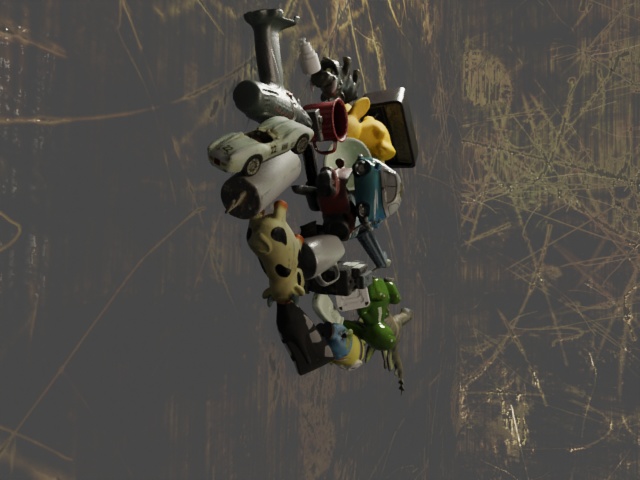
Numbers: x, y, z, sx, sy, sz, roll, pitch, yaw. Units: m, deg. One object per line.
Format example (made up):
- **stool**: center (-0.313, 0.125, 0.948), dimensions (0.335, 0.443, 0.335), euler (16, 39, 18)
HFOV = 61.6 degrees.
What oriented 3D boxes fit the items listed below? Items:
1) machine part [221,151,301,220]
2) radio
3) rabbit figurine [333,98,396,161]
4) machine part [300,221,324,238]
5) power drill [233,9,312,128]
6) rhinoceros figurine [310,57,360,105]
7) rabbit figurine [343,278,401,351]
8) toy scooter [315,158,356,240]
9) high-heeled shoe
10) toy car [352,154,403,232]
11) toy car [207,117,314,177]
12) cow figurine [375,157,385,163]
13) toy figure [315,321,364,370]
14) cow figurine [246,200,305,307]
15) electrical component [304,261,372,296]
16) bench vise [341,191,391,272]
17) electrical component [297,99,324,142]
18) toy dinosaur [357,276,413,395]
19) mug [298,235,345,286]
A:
- **machine part**: center (-0.099, -0.103, 0.934), dimensions (0.243, 0.079, 0.079), euler (-53, 137, -53)
- **radio**: center (0.196, -0.311, 1.526), dimensions (0.229, 0.131, 0.073), euler (68, 32, -41)
- **rabbit figurine**: center (0.097, -0.269, 1.337), dimensions (0.173, 0.122, 0.162), euler (0, 87, -47)
- **machine part**: center (-0.002, -0.004, 1.199), dimensions (0.138, 0.039, 0.084), euler (31, 67, -64)
- **power drill**: center (-0.079, -0.304, 0.988), dimensions (0.232, 0.086, 0.207), euler (-17, 114, -62)
- **rhinoceros figurine**: center (0.034, -0.365, 1.246), dimensions (0.190, 0.073, 0.112), euler (-7, 107, -68)
- **rabbit figurine**: center (0.127, 0.198, 1.349), dimensions (0.121, 0.159, 0.170), euler (29, 45, -61)
- **toy scooter**: center (0.039, -0.099, 1.161), dimensions (0.135, 0.075, 0.183), euler (-72, 154, -45)
- **high-heeled shoe**: center (-0.037, 0.198, 1.122), dimensions (0.248, 0.086, 0.145), euler (68, -3, -73)
- **toy car**: center (0.125, -0.104, 1.145), dimensions (0.109, 0.103, 0.161), euler (54, 31, -68)
- **toy car**: center (-0.094, -0.160, 0.888), dimensions (0.202, 0.074, 0.056), euler (-33, 141, -40)
- **cow figurine**: center (0.129, -0.179, 1.464), dimensions (0.098, 0.068, 0.167), euler (53, 42, -45)
- **toy figure**: center (0.049, 0.242, 1.256), dimensions (0.089, 0.082, 0.180), euler (-59, 138, -20)
- **cow figurine**: center (-0.074, 0.038, 0.982), dimensions (0.194, 0.086, 0.127), euler (68, 26, -45)
- **electrical component**: center (0.045, 0.083, 1.187), dimensions (0.115, 0.134, 0.058), euler (-24, 112, -62)
- **bench vise**: center (0.110, -0.018, 1.327), dimensions (0.240, 0.129, 0.224), euler (59, 15, -20)
- **electrical component**: center (-0.026, -0.246, 1.111), dimensions (0.021, 0.063, 0.093), euler (-56, 138, -51)
- **toy dinosaur**: center (0.184, 0.264, 1.550), dimensions (0.470, 0.105, 0.198), euler (59, 45, -34)
- **mug**: center (0.006, 0.037, 1.106), dimensions (0.107, 0.081, 0.109), euler (-23, 71, -43)
